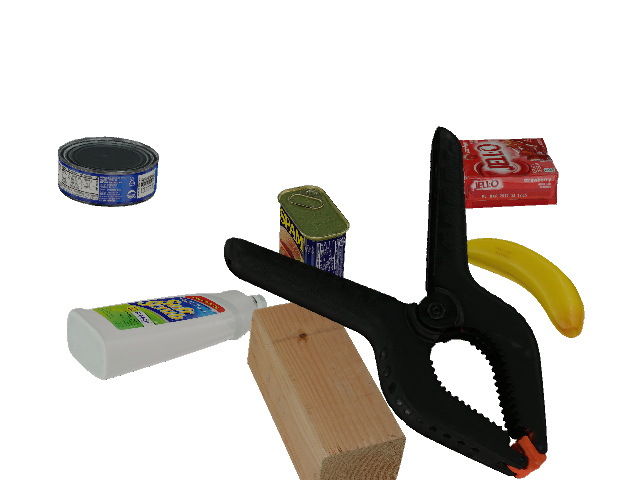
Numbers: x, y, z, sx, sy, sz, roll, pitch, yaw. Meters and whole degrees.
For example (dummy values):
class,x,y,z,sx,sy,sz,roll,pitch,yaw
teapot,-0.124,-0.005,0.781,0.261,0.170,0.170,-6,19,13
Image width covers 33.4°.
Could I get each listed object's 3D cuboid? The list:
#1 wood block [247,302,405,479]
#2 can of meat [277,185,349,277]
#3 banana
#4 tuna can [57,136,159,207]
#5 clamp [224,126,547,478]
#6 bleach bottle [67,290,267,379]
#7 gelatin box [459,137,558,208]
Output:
class,x,y,z,sx,sy,sz,roll,pitch,yaw
wood block,0.001,0.165,1.116,0.090,0.090,0.206,-10,43,-20
can of meat,-0.010,0.000,1.214,0.057,0.084,0.102,-13,38,-20
banana,0.202,0.039,1.054,0.069,0.037,0.198,-33,36,-19
tuna can,-0.184,-0.060,0.923,0.086,0.034,0.086,6,24,-3
clamp,0.052,0.047,0.614,0.164,0.210,0.036,-22,-19,-14
bleach bottle,-0.181,0.103,1.334,0.250,0.068,0.103,-13,29,-37
gelatin box,0.150,-0.056,0.866,0.073,0.030,0.089,-1,24,4
